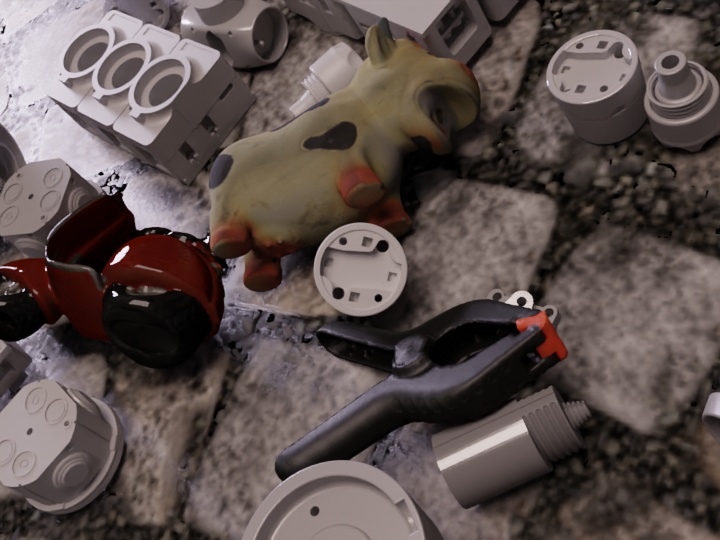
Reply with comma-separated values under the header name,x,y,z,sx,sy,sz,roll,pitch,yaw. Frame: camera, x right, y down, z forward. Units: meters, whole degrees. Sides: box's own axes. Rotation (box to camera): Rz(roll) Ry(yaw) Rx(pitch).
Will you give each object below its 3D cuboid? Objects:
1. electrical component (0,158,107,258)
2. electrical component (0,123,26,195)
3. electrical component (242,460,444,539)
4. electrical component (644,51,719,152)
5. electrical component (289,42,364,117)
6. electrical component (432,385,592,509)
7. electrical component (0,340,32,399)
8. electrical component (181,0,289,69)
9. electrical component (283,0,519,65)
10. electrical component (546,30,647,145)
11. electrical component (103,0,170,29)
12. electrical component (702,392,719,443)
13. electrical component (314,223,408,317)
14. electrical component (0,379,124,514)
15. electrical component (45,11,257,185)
name,x,y,z,sx,sy,sz,roll,pitch,yaw
electrical component,-0.237,-0.043,0.828,0.080,0.051,0.080,-14,55,21
electrical component,-0.309,-0.073,0.860,0.064,0.099,0.099,-16,54,12
electrical component,-0.004,0.160,0.561,0.108,0.060,0.108,-13,58,22
electrical component,0.185,-0.100,0.620,0.043,0.062,0.043,-14,55,21
electrical component,-0.022,-0.128,0.767,0.062,0.043,0.043,-41,50,2
electrical component,0.084,0.090,0.569,0.081,0.043,0.043,-27,51,12
electrical component,-0.301,0.090,0.772,0.079,0.063,0.121,33,80,39
electrical component,-0.105,-0.199,0.834,0.077,0.079,0.043,14,59,35
electrical component,0.026,-0.218,0.785,0.186,0.060,0.105,33,80,39
electrical component,0.148,-0.110,0.657,0.055,0.047,0.055,-14,55,21
electrical component,-0.191,-0.234,0.922,0.055,0.055,0.047,-21,49,17
electrical component,0.202,0.065,0.511,0.057,0.058,0.078,-47,51,-9
electrical component,0.000,0.000,0.656,0.055,0.047,0.055,0,89,-1
electrical component,-0.201,0.115,0.707,0.080,0.051,0.080,-14,55,21
electrical component,-0.169,-0.141,0.844,0.150,0.061,0.089,28,77,38
